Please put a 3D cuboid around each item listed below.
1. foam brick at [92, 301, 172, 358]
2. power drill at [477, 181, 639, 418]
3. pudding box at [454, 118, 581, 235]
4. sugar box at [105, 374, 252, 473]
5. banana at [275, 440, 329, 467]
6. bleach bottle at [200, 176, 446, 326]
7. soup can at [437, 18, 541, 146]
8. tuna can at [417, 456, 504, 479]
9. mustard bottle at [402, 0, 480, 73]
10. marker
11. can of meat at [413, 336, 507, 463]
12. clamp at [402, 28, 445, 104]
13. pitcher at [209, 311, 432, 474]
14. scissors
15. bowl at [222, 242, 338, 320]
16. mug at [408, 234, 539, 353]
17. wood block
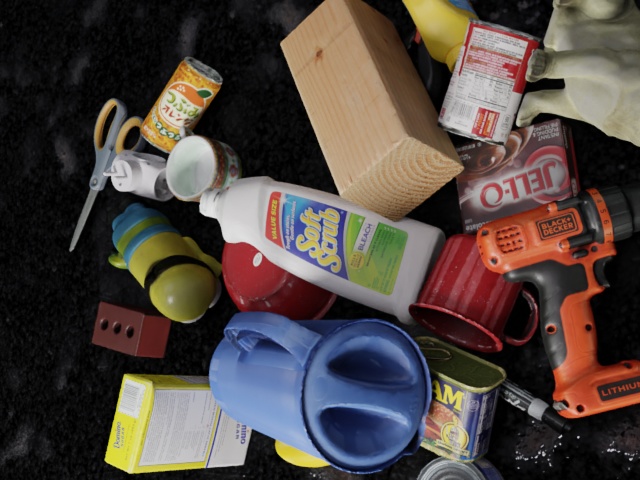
[{"bbox_3d":[-0.222,0.105,1.261,0.078,0.051,0.053,10,88,36],"label":"foam brick"},{"bbox_3d":[0.245,0.048,0.916,0.184,0.057,0.188,-16,78,2],"label":"power drill"},{"bbox_3d":[0.186,-0.056,1.006,0.114,0.039,0.090,-14,75,32],"label":"pudding box"},{"bbox_3d":[-0.139,0.189,1.113,0.048,0.176,0.093,14,90,34],"label":"sugar box"},{"bbox_3d":[0.021,0.188,1.086,0.198,0.037,0.069,-26,69,29],"label":"banana"},{"bbox_3d":[-0.007,0.001,1.071,0.251,0.068,0.102,17,84,18],"label":"bleach bottle"},{"bbox_3d":[0.153,-0.143,0.971,0.069,0.068,0.102,24,103,35],"label":"soup can"},{"bbox_3d":[0.131,0.244,1.003,0.086,0.033,0.086,-6,79,35],"label":"tuna can"},{"bbox_3d":[0.115,-0.233,1.048,0.058,0.096,0.192,-35,65,24],"label":"mustard bottle"},{"bbox_3d":[0.183,0.145,0.990,0.121,0.020,0.020,30,100,34],"label":"marker"},{"bbox_3d":[0.116,0.149,0.998,0.102,0.057,0.084,22,117,35],"label":"can of meat"},{"bbox_3d":[0.087,-0.129,1.086,0.120,0.039,0.171,32,101,34],"label":"clamp"},{"bbox_3d":[-0.020,0.129,1.013,0.243,0.144,0.149,-3,95,61],"label":"pitcher"},{"bbox_3d":[-0.264,-0.078,1.340,0.096,0.016,0.202,10,89,36],"label":"scissors"},{"bbox_3d":[-0.052,0.022,1.153,0.162,0.055,0.162,-6,80,34],"label":"bowl"},{"bbox_3d":[0.150,0.053,0.986,0.117,0.093,0.081,28,73,-4],"label":"mug"},{"bbox_3d":[0.046,-0.132,1.031,0.091,0.090,0.206,-39,51,26],"label":"wood block"}]
